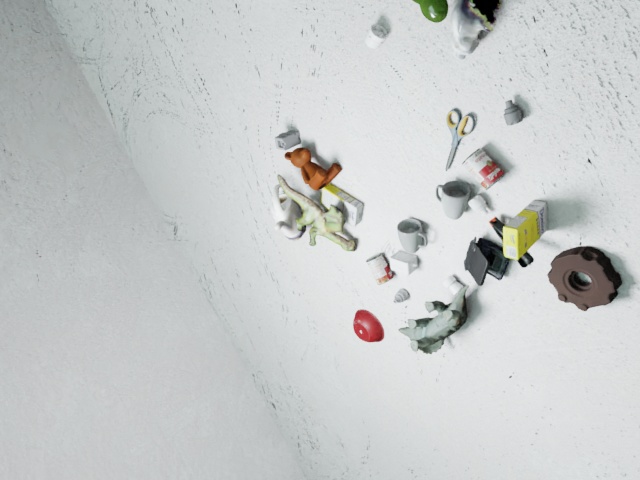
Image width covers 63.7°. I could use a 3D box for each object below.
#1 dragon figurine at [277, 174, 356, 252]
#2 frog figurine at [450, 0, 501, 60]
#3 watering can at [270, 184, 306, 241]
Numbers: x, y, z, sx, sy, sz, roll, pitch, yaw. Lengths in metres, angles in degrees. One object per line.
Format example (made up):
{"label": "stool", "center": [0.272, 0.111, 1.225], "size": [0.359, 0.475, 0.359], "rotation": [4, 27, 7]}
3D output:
{"label": "dragon figurine", "center": [0.006, -0.100, 1.985], "size": [0.241, 0.124, 0.405], "rotation": [-8, 125, 49]}
{"label": "frog figurine", "center": [0.361, -0.534, 1.288], "size": [0.157, 0.122, 0.139], "rotation": [144, 127, -63]}
{"label": "watering can", "center": [-0.137, -0.084, 2.091], "size": [0.103, 0.356, 0.220], "rotation": [-21, 125, 12]}
